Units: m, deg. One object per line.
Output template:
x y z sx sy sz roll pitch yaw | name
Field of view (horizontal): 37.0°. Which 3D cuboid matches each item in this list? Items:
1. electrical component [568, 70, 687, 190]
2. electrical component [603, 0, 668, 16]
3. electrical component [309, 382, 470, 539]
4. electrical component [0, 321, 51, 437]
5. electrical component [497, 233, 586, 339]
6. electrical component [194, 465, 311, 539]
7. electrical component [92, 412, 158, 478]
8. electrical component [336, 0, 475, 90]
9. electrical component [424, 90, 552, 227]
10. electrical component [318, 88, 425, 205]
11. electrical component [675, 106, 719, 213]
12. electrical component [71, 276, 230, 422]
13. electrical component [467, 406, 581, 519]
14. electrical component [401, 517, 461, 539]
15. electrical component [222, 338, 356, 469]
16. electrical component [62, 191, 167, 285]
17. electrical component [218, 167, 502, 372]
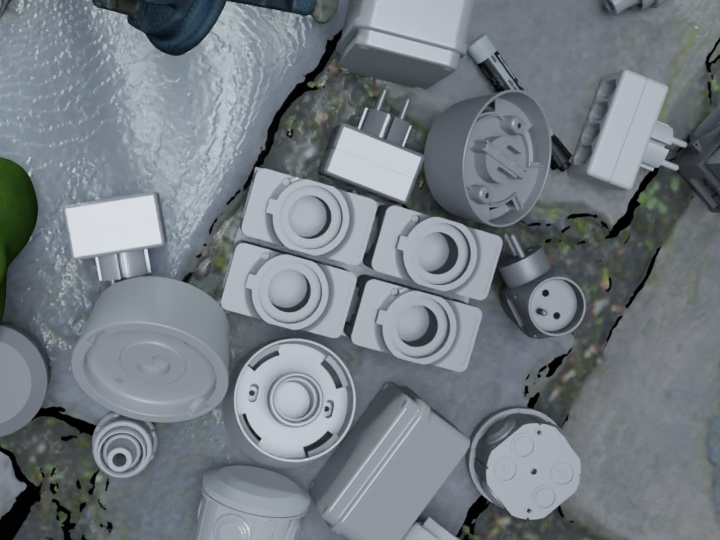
0.214 -0.099 0.823 0.076 0.047 0.083 20 91 -9 | electrical component
0.215 -0.217 0.817 0.062 0.043 0.043 -34 98 -3 | electrical component
0.019 0.146 0.799 0.057 0.078 0.113 37 88 -12 | electrical component
-0.261 0.076 0.766 0.080 0.051 0.080 -1 94 -8 | electrical component
0.128 0.008 0.804 0.043 0.077 0.079 -28 97 -5 | electrical component
-0.080 0.178 0.786 0.080 0.080 0.051 13 97 -9 | electrical component
-0.172 0.129 0.777 0.048 0.062 0.048 -1 94 -8 | electrical component
0.030 -0.169 0.759 0.078 0.113 0.057 13 90 -9 | electrical component
0.097 -0.081 0.789 0.099 0.064 0.099 -4 98 -32 | electrical component
0.014 -0.095 0.795 0.066 0.047 0.076 21 91 -9 | electrical component
0.336 -0.128 0.810 0.186 0.105 0.060 -43 99 -3 | electrical component
-0.143 0.051 0.760 0.108 0.060 0.108 2 135 2 | electrical component
0.126 0.149 0.828 0.080 0.051 0.080 -1 94 -8 | electrical component
0.061 0.225 0.806 0.062 0.096 0.061 36 89 20 | electrical component
-0.052 0.099 0.804 0.099 0.064 0.099 2 81 -11 | electrical component
-0.172 -0.014 0.774 0.066 0.047 0.076 -10 96 -7 | electrical component
0.000 0.000 0.793 0.186 0.060 0.105 15 92 -9 | electrical component
